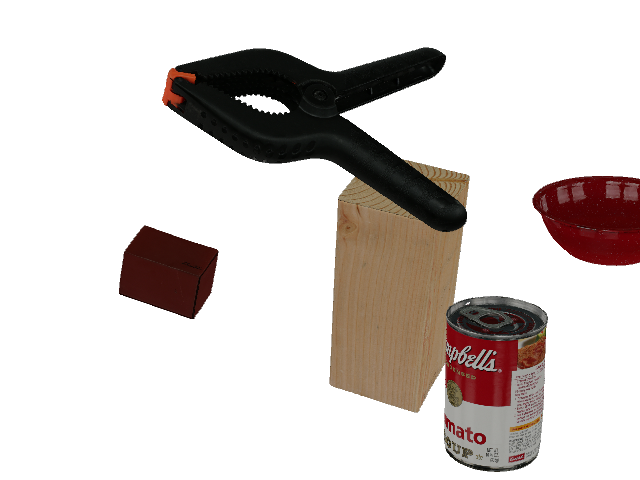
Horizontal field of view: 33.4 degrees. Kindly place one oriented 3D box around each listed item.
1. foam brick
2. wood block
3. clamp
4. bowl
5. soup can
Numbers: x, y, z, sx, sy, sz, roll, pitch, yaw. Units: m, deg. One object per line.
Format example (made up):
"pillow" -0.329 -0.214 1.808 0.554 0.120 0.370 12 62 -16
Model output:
"foam brick" -0.143 0.030 1.004 0.078 0.051 0.053 19 33 7
"wood block" 0.068 0.040 0.957 0.091 0.206 0.090 15 36 19
"clamp" 0.001 -0.078 0.715 0.209 0.164 0.036 3 -39 -17
"bowl" 0.302 -0.017 1.110 0.162 0.055 0.162 -3 23 1
"soup can" 0.119 0.097 0.732 0.068 0.102 0.068 -1 19 0
